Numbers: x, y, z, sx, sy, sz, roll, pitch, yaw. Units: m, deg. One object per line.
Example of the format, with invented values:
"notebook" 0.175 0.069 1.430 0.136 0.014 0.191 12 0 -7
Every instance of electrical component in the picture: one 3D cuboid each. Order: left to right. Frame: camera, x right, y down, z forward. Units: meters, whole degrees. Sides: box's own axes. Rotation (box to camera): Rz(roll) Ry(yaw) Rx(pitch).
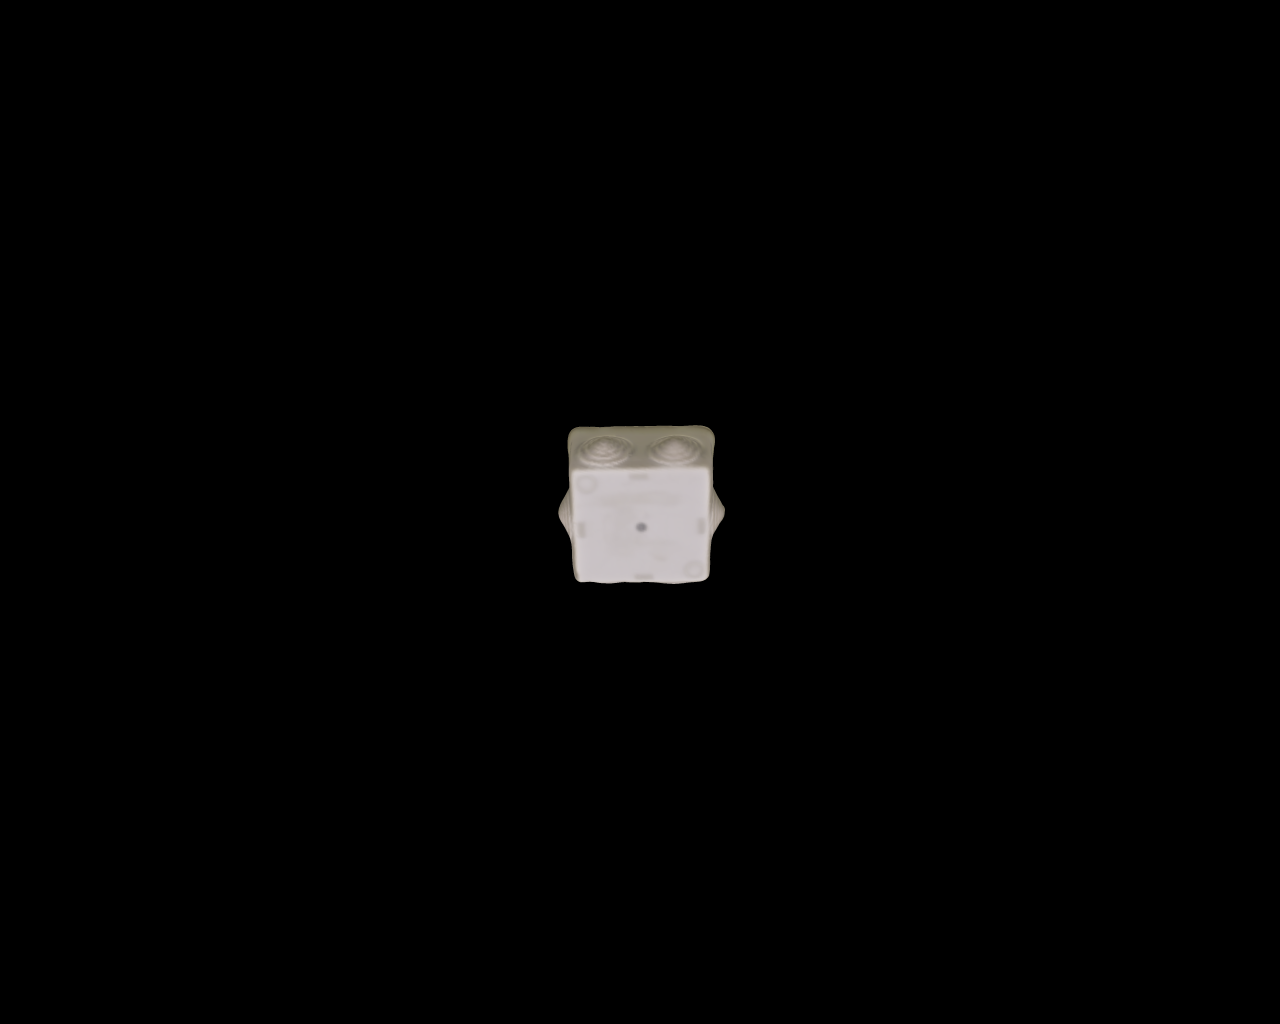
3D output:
"electrical component" 0.001 -0.003 0.650 0.100 0.099 0.048 0 32 0
